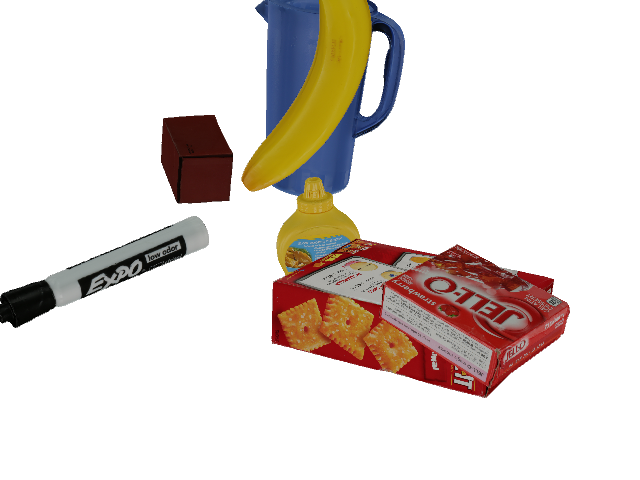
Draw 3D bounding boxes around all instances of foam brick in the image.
[{"bbox_3d":[-0.118,-0.078,1.010,0.053,0.051,0.078,-4,36,-18],"label":"foam brick"}]

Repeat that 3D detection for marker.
[{"bbox_3d":[-0.114,0.016,0.563,0.120,0.020,0.020,-24,13,-31],"label":"marker"}]

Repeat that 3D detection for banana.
[{"bbox_3d":[-0.005,-0.115,0.769,0.069,0.198,0.037,7,37,-14],"label":"banana"}]

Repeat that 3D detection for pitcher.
[{"bbox_3d":[0.003,-0.180,1.318,0.144,0.243,0.149,-9,28,-28],"label":"pitcher"}]

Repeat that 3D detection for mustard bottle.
[{"bbox_3d":[-0.001,0.020,1.217,0.096,0.192,0.058,-6,23,-3],"label":"mustard bottle"}]

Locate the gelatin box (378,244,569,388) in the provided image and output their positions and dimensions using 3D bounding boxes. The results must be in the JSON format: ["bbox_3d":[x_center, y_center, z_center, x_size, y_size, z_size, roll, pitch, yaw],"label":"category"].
[{"bbox_3d":[0.092,0.042,0.643,0.089,0.030,0.073,31,39,35],"label":"gelatin box"}]

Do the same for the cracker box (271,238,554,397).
[{"bbox_3d":[0.086,0.067,0.988,0.214,0.072,0.163,12,20,28],"label":"cracker box"}]
